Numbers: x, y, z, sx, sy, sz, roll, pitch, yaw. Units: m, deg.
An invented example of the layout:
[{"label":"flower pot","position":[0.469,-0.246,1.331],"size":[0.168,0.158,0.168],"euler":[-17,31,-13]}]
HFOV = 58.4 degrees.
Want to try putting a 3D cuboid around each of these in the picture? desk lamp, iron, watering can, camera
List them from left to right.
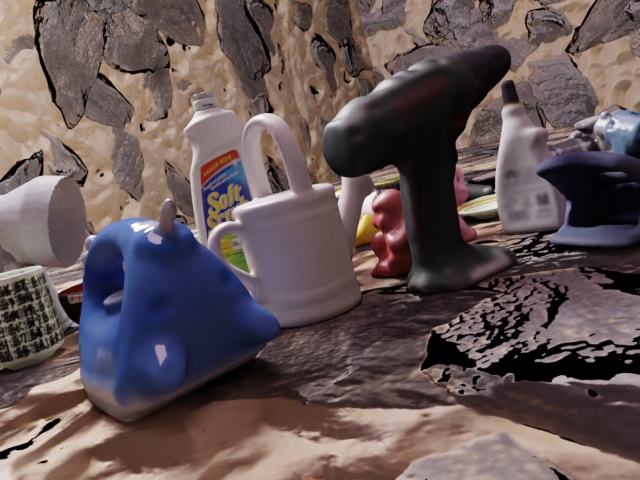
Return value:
[{"label":"desk lamp","position":[-0.402,0.032,0.759],"size":[0.203,0.213,0.118],"euler":[-14,8,2]},{"label":"iron","position":[-0.151,0.047,0.465],"size":[0.119,0.141,0.257],"euler":[-21,11,-40]},{"label":"watering can","position":[-0.026,-0.026,0.553],"size":[0.100,0.194,0.173],"euler":[-8,11,40]},{"label":"camera","position":[0.399,-0.133,0.864],"size":[0.136,0.101,0.143],"euler":[-14,8,4]}]

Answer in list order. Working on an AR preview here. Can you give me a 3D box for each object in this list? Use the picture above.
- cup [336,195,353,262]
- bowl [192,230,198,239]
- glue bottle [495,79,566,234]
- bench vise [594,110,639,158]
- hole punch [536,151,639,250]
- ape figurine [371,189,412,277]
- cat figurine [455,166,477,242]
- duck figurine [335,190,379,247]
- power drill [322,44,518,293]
[{"label":"cup","position":[0.006,0.002,0.659],"size":[0.091,0.095,0.117],"euler":[-15,8,-1]},{"label":"bowl","position":[-0.248,0.037,0.947],"size":[0.167,0.075,0.167],"euler":[-14,8,2]},{"label":"glue bottle","position":[0.230,-0.095,0.647],"size":[0.077,0.173,0.037],"euler":[-6,12,45]},{"label":"bench vise","position":[0.406,-0.168,0.669],"size":[0.122,0.220,0.206],"euler":[-22,11,-40]},{"label":"hole punch","position":[0.269,-0.045,0.528],"size":[0.101,0.091,0.108],"euler":[-17,9,-19]},{"label":"ape figurine","position":[0.081,-0.009,0.612],"size":[0.076,0.092,0.078],"euler":[-13,8,11]},{"label":"cat figurine","position":[0.139,-0.049,0.692],"size":[0.067,0.118,0.128],"euler":[-8,11,39]},{"label":"duck figurine","position":[0.046,-0.036,0.883],"size":[0.078,0.086,0.104],"euler":[-19,9,-30]},{"label":"power drill","position":[0.114,-0.067,0.536],"size":[0.230,0.208,0.075],"euler":[-20,10,-32]}]
